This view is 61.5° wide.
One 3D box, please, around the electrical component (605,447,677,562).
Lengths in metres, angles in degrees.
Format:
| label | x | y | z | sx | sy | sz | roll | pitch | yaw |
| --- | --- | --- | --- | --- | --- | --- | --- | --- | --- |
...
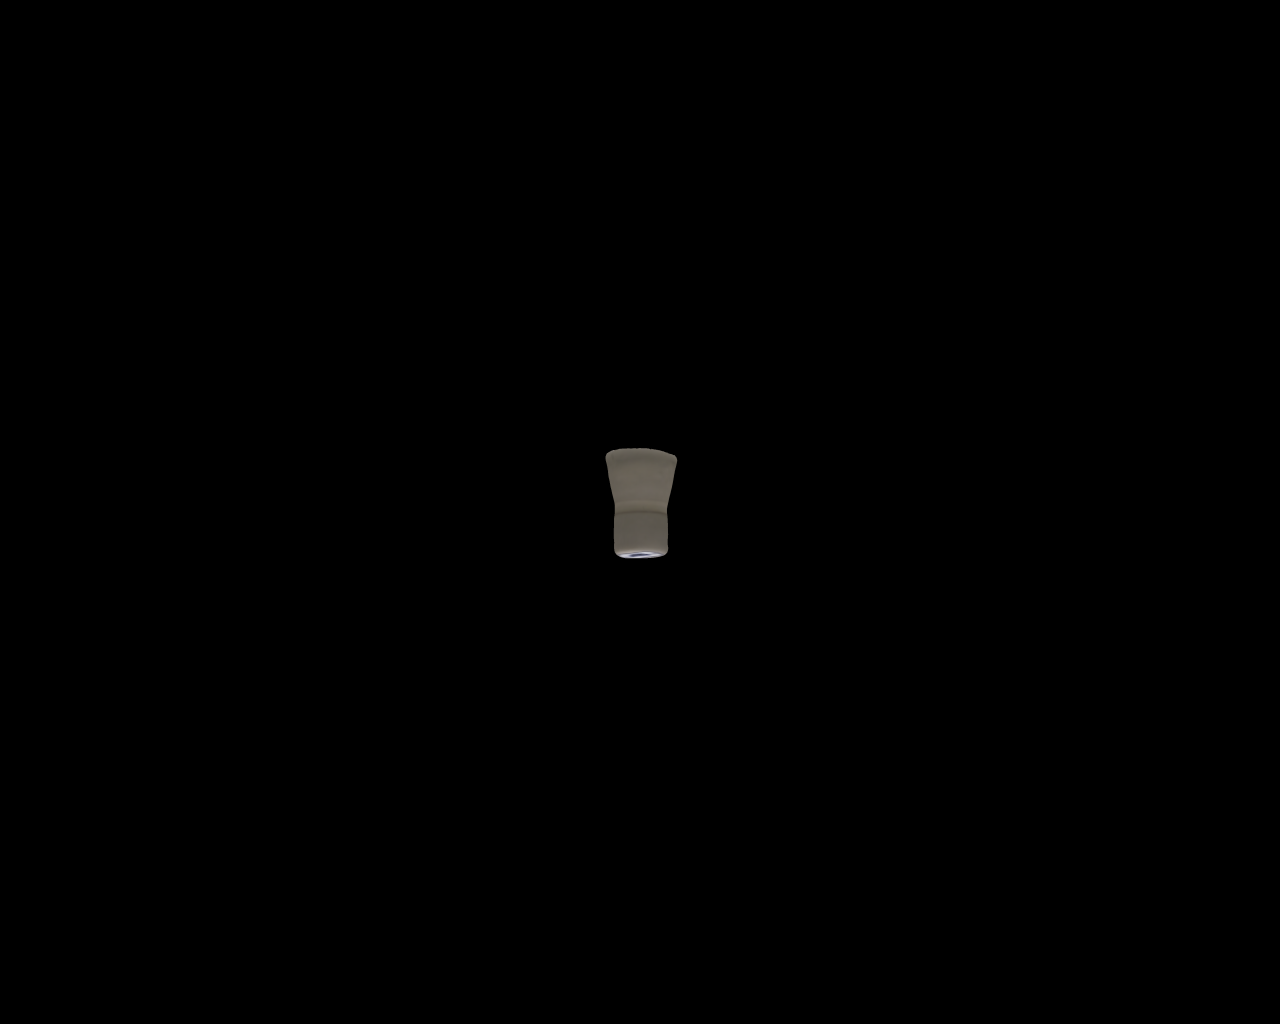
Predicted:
| label | x | y | z | sx | sy | sz | roll | pitch | yaw |
| --- | --- | --- | --- | --- | --- | --- | --- | --- | --- |
| electrical component | 0.001 | -0.003 | 0.650 | 0.044 | 0.065 | 0.044 | 0 | -11 | 0 |
